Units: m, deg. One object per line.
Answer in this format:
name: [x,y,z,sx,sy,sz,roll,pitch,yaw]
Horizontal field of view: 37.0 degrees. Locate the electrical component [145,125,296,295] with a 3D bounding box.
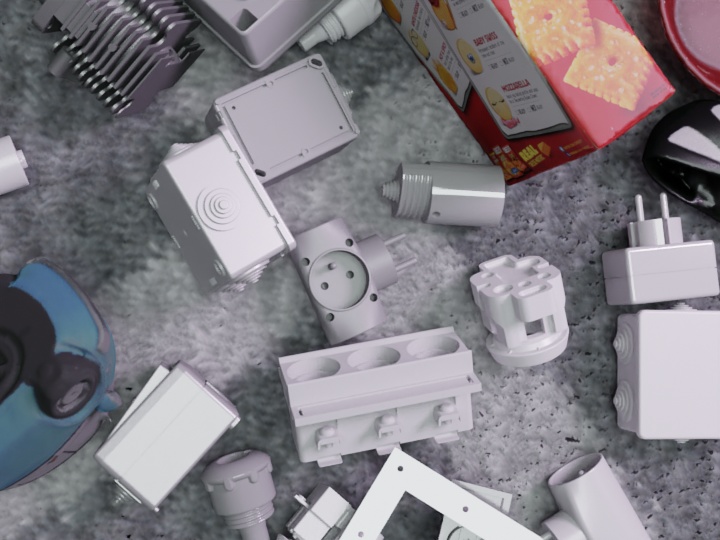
electrical component: [-0.093,-0.035,0.694,0.048,0.100,0.099,-31,92,-21]

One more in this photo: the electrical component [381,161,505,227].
electrical component: [0.055,-0.053,0.743,0.081,0.043,0.043,3,87,-9]

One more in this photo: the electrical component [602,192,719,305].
electrical component: [0.210,-0.016,0.763,0.066,0.047,0.076,-6,88,-9]

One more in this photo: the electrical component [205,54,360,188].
electrical component: [-0.048,-0.098,0.724,0.096,0.061,0.061,-28,92,-16]

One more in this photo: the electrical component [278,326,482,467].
electrical component: [0.012,0.084,0.720,0.121,0.078,0.063,-10,111,-9]

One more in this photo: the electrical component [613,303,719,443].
electrical component: [0.230,0.073,0.762,0.100,0.048,0.099,1,87,-9]

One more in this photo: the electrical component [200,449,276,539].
electrical component: [-0.076,0.154,0.715,0.048,0.048,0.062,-16,97,-9]

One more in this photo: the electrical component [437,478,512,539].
electrical component: [0.072,0.184,0.725,0.042,0.064,0.081,14,86,5]

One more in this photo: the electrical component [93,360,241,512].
electrical component: [-0.132,0.108,0.699,0.061,0.062,0.096,43,82,-5]

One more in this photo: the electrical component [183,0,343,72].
electrical component: [-0.068,-0.206,0.708,0.109,0.056,0.109,-44,73,-8]

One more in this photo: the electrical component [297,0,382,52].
electrical component: [-0.017,-0.173,0.742,0.061,0.035,0.035,-38,93,-5]

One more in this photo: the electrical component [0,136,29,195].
electrical component: [-0.250,-0.062,0.700,0.065,0.044,0.044,-22,91,-14]

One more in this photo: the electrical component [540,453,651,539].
electrical component: [0.154,0.181,0.748,0.079,0.043,0.077,-30,92,-8]

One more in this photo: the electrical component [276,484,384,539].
electrical component: [-0.026,0.180,0.721,0.066,0.048,0.055,42,75,-5]

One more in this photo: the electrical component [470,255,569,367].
electrical component: [0.111,0.029,0.736,0.058,0.078,0.057,-18,111,-9]

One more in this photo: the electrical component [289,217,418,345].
electrical component: [0.000,0.000,0.732,0.079,0.044,0.077,-24,91,-9]
